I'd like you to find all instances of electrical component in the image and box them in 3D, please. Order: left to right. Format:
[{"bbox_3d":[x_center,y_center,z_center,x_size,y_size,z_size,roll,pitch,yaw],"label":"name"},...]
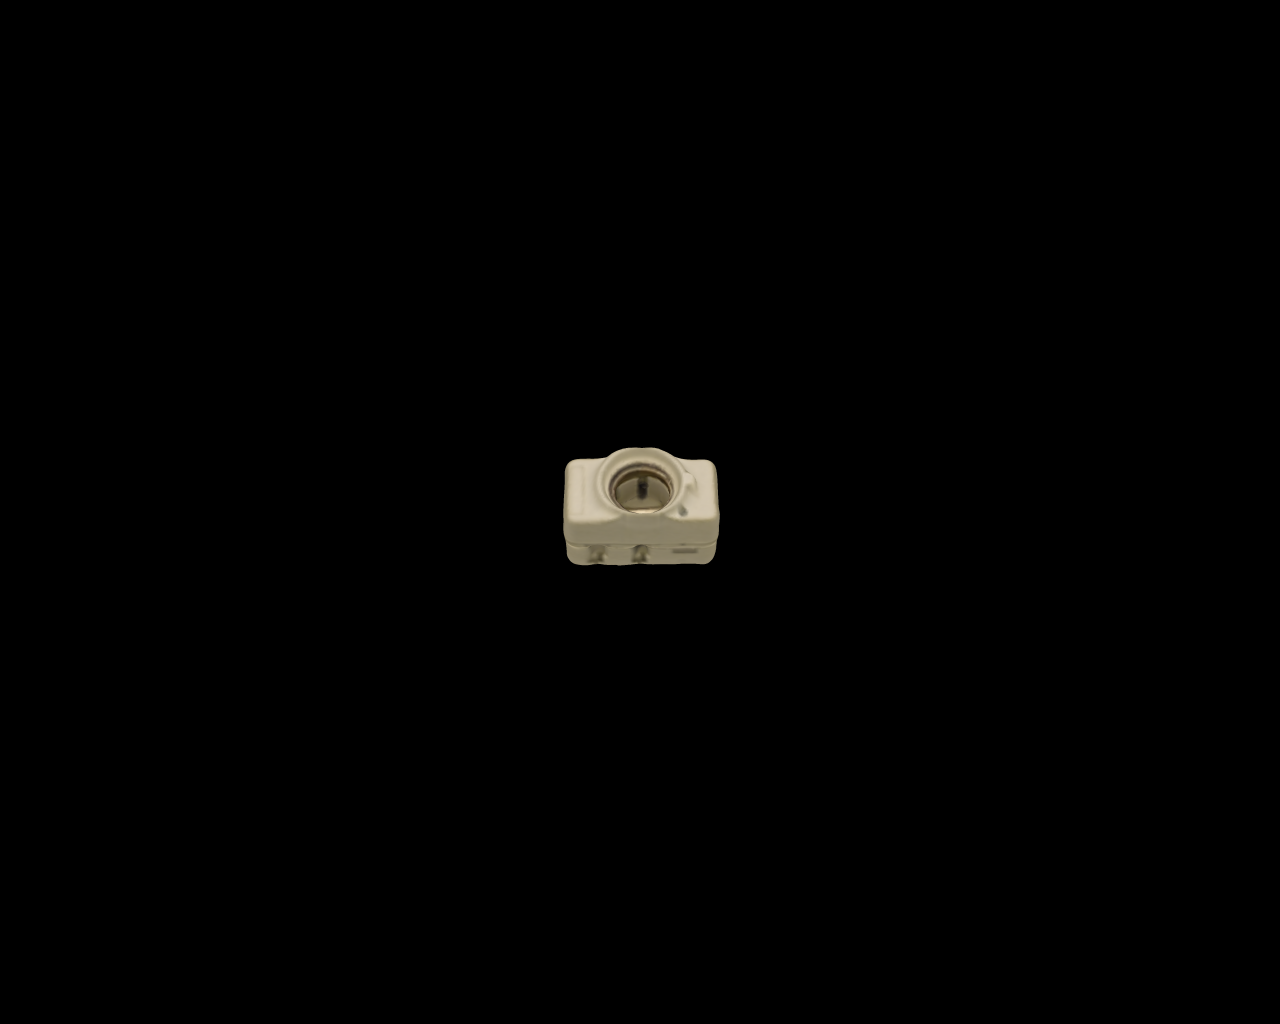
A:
[{"bbox_3d":[0.001,-0.003,0.650,0.089,0.050,0.055,0,-37,0],"label":"electrical component"}]
